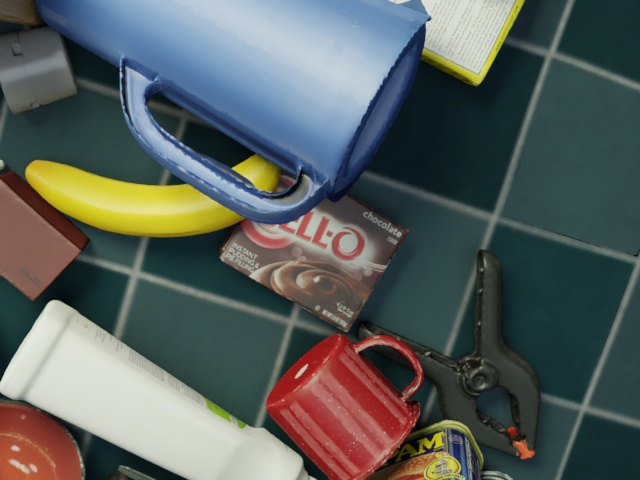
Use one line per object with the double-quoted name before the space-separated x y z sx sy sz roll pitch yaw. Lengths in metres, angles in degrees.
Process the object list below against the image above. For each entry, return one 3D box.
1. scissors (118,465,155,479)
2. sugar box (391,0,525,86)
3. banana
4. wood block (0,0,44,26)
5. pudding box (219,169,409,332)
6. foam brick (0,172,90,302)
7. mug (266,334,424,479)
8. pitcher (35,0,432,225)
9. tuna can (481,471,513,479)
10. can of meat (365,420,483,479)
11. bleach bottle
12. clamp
"scissors" -0.050 0.214 0.800 0.201 0.096 0.016 37 55 -21
"sugar box" 0.056 -0.190 0.765 0.176 0.048 0.093 26 95 -7
"banana" -0.112 -0.035 0.761 0.198 0.037 0.069 -8 76 5
"wood block" -0.222 -0.184 0.649 0.090 0.206 0.091 6 99 -8
"pudding box" -0.005 0.001 0.793 0.113 0.039 0.090 30 95 -11
"foam brick" -0.213 -0.004 0.761 0.078 0.051 0.053 44 93 -11
"mug" 0.023 0.117 0.789 0.117 0.093 0.081 -41 97 15
"pitcher" -0.063 -0.127 0.690 0.243 0.149 0.145 29 117 8
"tuna can" 0.117 0.217 0.822 0.086 0.086 0.034 -27 104 -2
"can of meat" 0.073 0.192 0.800 0.102 0.084 0.057 -22 109 13
"bleach bottle" -0.102 0.135 0.772 0.250 0.103 0.068 32 90 -11
"clamp" 0.108 0.102 0.826 0.120 0.039 0.171 -22 104 10
